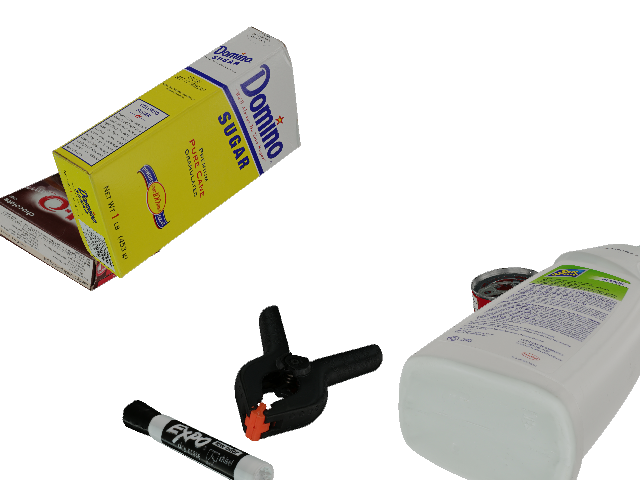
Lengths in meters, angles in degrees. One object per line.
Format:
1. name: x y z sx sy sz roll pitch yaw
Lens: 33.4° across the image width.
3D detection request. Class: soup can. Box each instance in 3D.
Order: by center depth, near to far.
1. soup can: 0.181 0.085 1.011 0.068 0.102 0.068 -8 21 3

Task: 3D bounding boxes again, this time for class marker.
1. marker: -0.078 0.124 0.651 0.121 0.020 0.020 16 10 38

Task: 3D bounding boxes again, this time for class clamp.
1. clamp: -0.032 0.112 0.929 0.120 0.039 0.171 19 26 24

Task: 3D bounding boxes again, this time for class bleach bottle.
1. bleach bottle: 0.150 0.056 0.618 0.103 0.068 0.250 15 27 34

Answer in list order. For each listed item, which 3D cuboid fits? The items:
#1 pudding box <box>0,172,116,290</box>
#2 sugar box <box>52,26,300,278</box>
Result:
1. pudding box: -0.203 -0.012 0.901 0.114 0.039 0.089 26 32 21
2. sugar box: -0.089 -0.062 0.722 0.176 0.093 0.048 -37 52 -28
